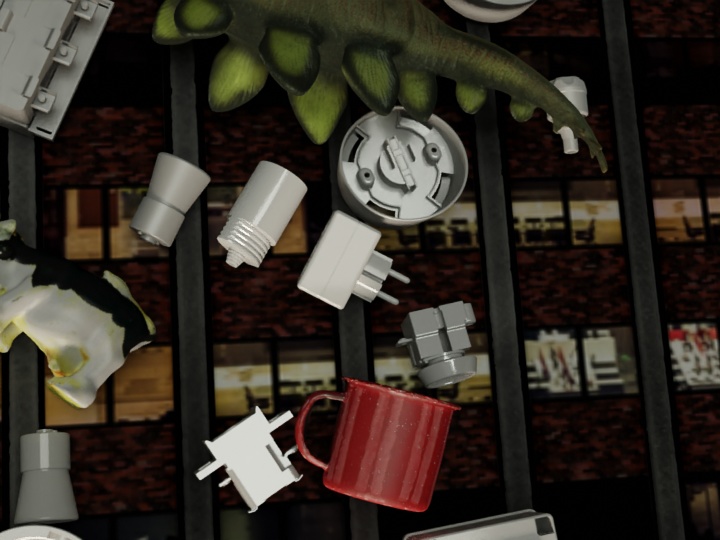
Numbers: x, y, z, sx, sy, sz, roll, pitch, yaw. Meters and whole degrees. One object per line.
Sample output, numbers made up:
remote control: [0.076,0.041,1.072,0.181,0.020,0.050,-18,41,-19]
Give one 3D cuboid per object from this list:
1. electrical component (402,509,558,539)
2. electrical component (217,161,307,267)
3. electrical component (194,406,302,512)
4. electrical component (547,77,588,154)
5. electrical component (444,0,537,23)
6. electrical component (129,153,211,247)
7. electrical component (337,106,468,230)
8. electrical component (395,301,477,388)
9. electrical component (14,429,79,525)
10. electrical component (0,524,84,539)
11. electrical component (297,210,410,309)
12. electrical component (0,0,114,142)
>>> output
electrical component: [0.096,0.242,0.799,0.109,0.056,0.108,-9,81,-12]
electrical component: [-0.079,-0.038,0.828,0.043,0.043,0.081,30,76,-3]
electrical component: [-0.080,0.140,0.795,0.081,0.042,0.063,-33,88,-14]
electrical component: [0.173,-0.128,0.895,0.035,0.035,0.061,-3,83,-11]
electrical component: [0.110,-0.259,0.895,0.108,0.060,0.108,2,79,-10]
electrical component: [-0.148,-0.051,0.821,0.044,0.044,0.065,26,81,-4]
electrical component: [0.031,-0.080,0.845,0.099,0.064,0.099,2,79,-10]
electrical component: [0.063,0.059,0.835,0.066,0.048,0.055,-12,74,-12]
electrical component: [-0.225,0.147,0.769,0.044,0.044,0.065,-3,75,-11]
electrical component: [-0.224,0.229,0.742,0.108,0.060,0.108,2,81,-10]
electrical component: [0.000,0.000,0.826,0.077,0.047,0.065,27,91,-4]
electrical component: [-0.247,-0.170,0.813,0.079,0.063,0.121,21,76,-5]
